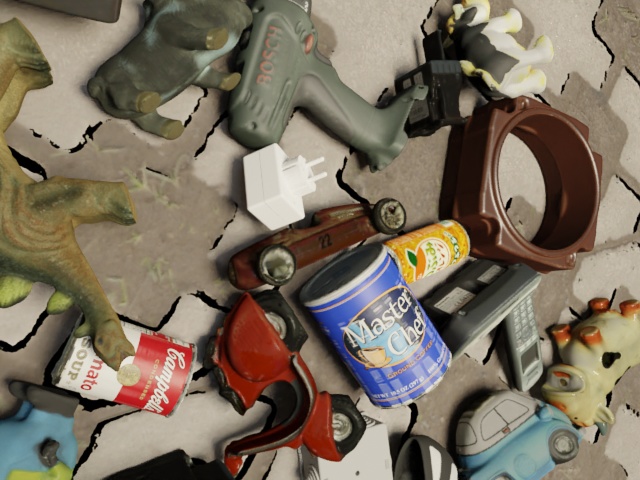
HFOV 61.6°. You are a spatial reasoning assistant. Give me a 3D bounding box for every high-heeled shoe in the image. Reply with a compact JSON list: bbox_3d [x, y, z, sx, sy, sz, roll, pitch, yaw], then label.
[{"bbox_3d":[0.087,0.333,0.555,0.249,0.086,0.145,-56,130,-37],"label":"high-heeled shoe"}]

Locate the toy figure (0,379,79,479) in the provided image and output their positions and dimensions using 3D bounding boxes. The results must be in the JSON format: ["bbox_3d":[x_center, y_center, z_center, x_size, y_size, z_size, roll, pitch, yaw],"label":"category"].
[{"bbox_3d":[-0.241,0.206,0.420,0.089,0.082,0.180,25,73,-20],"label":"toy figure"}]

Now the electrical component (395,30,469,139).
[{"bbox_3d":[0.130,-0.186,0.636,0.048,0.075,0.119,-11,94,-27],"label":"electrical component"}]

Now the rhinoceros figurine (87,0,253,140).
[{"bbox_3d":[-0.130,-0.185,0.501,0.112,0.073,0.190,37,83,19],"label":"rhinoceros figurine"}]

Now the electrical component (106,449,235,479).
[{"bbox_3d":[-0.137,0.231,0.449,0.134,0.115,0.058,-12,96,-26],"label":"electrical component"}]

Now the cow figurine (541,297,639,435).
[{"bbox_3d":[0.366,0.169,0.720,0.195,0.085,0.127,-25,96,-30],"label":"cow figurine"}]

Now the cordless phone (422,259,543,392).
[{"bbox_3d":[0.211,0.129,0.654,0.146,0.089,0.184,-33,116,-25],"label":"cordless phone"}]

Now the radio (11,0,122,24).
[{"bbox_3d":[-0.270,-0.253,0.414,0.229,0.073,0.131,8,42,-26],"label":"radio"}]

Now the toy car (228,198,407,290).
[{"bbox_3d":[-0.001,-0.002,0.548,0.202,0.089,0.053,-24,92,-26],"label":"toy car"}]

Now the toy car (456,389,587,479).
[{"bbox_3d":[0.218,0.234,0.639,0.162,0.109,0.103,-26,74,-14],"label":"toy car"}]

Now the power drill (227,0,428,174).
[{"bbox_3d":[0.013,-0.182,0.577,0.207,0.086,0.232,27,76,-26],"label":"power drill"}]

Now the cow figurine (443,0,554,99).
[{"bbox_3d":[0.196,-0.237,0.655,0.098,0.068,0.167,-18,54,-11],"label":"cow figurine"}]

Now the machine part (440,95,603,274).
[{"bbox_3d":[0.262,-0.068,0.685,0.201,0.087,0.201,15,80,-23],"label":"machine part"}]

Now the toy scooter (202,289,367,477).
[{"bbox_3d":[-0.053,0.146,0.514,0.135,0.075,0.184,-33,84,-5],"label":"toy scooter"}]

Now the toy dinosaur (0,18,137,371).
[{"bbox_3d":[-0.295,-0.089,0.406,0.198,0.105,0.471,-34,89,-20],"label":"toy dinosaur"}]
